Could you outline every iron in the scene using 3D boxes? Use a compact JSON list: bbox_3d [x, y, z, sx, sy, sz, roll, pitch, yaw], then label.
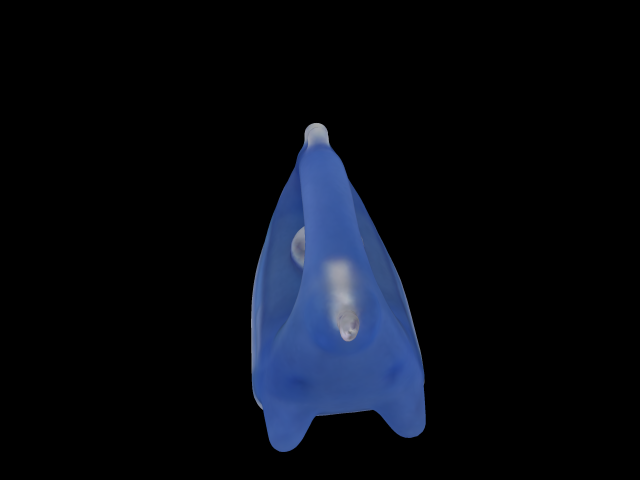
[{"bbox_3d":[0.004,0.001,0.400,0.118,0.141,0.258,-5,51,-4],"label":"iron"}]
